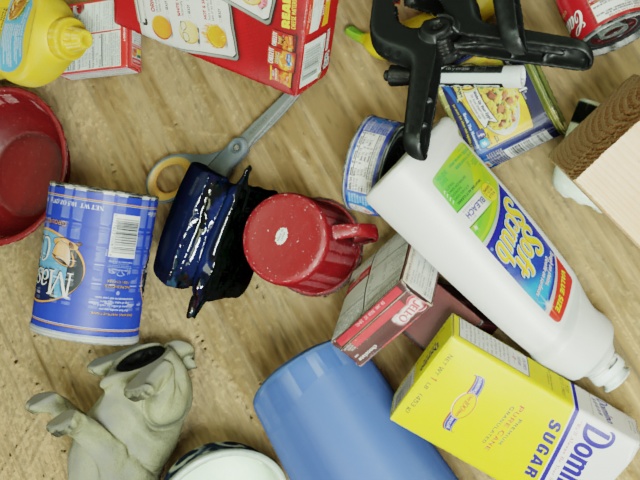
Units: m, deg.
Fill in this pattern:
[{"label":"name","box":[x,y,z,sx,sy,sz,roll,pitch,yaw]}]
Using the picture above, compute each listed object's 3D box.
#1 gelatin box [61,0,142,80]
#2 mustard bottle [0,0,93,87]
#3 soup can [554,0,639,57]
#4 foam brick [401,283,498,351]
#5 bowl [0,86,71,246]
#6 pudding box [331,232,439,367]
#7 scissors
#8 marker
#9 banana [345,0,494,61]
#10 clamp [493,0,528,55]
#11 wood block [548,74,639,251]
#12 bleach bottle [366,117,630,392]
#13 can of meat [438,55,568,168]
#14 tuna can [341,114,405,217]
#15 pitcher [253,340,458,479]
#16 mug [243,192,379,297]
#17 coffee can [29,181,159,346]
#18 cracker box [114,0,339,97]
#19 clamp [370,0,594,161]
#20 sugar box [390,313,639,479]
[{"label":"gelatin box","box":[-0.224,-0.202,1.076,0.089,0.030,0.073,-3,84,23]},{"label":"mustard bottle","box":[-0.294,-0.202,1.062,0.192,0.058,0.096,10,87,38]},{"label":"soup can","box":[0.226,-0.213,0.886,0.069,0.068,0.102,-24,76,17]},{"label":"foam brick","box":[0.110,0.073,0.896,0.053,0.078,0.051,39,98,18]},{"label":"bowl","box":[-0.311,-0.071,1.082,0.162,0.055,0.162,-2,84,21]},{"label":"pudding box","box":[0.059,0.040,0.888,0.039,0.113,0.090,39,122,-13]},{"label":"scissors","box":[-0.096,-0.091,1.024,0.096,0.016,0.202,34,97,20]},{"label":"marker","box":[0.110,-0.137,0.890,0.121,0.020,0.020,5,86,25]},{"label":"banana","box":[0.115,-0.209,0.944,0.198,0.037,0.069,-27,76,16]},{"label":"clamp","box":[0.150,-0.210,0.853,0.120,0.039,0.172,-40,42,-13]},{"label":"wood block","box":[0.277,-0.015,0.786,0.206,0.090,0.091,43,101,-12]},{"label":"bleach bottle","box":[0.156,0.021,0.867,0.251,0.102,0.068,45,137,-1]},{"label":"can of meat","box":[0.153,-0.118,0.911,0.084,0.057,0.102,-26,75,19]},{"label":"tuna can","box":[0.051,-0.064,0.928,0.034,0.086,0.086,16,90,20]},{"label":"pitcher","box":[0.041,0.212,0.889,0.149,0.145,0.243,-34,70,2]},{"label":"mug","box":[-0.006,0.001,0.944,0.117,0.081,0.093,-6,82,20]},{"label":"coffee can","box":[-0.212,0.021,1.004,0.103,0.102,0.140,9,92,21]},{"label":"cracker box","box":[-0.085,-0.247,0.968,0.214,0.072,0.164,25,131,21]},{"label":"clamp","box":[0.094,-0.155,0.872,0.164,0.036,0.210,-34,50,-11]},{"label":"sugar box","box":[0.153,0.142,0.840,0.176,0.048,0.093,31,114,-4]}]
